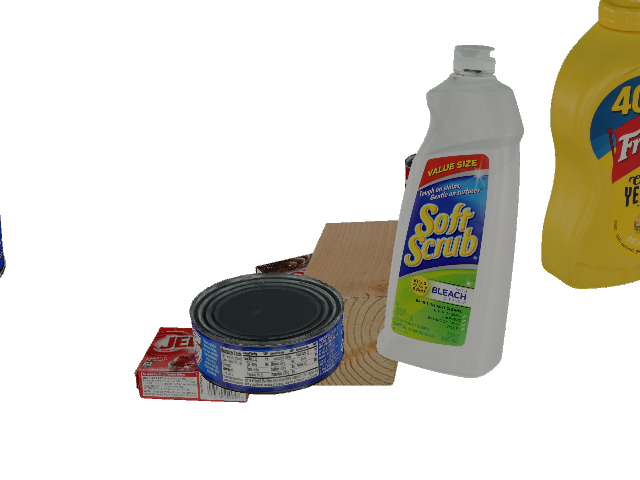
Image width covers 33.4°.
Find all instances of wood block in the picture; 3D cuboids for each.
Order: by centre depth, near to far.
[{"bbox_3d":[0.036,0.056,1.053,0.091,0.090,0.206,-1,20,10],"label":"wood block"}]

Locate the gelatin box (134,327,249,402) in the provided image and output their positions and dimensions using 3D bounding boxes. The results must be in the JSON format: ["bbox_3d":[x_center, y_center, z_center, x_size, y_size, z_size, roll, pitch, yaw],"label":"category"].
[{"bbox_3d":[-0.095,0.097,0.855,0.089,0.030,0.073,1,23,8],"label":"gelatin box"}]

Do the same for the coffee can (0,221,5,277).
[{"bbox_3d":[-0.226,-0.046,0.573,0.103,0.140,0.103,3,25,-1],"label":"coffee can"}]

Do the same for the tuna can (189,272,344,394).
[{"bbox_3d":[-0.029,0.051,0.596,0.086,0.034,0.086,-2,23,1],"label":"tuna can"}]

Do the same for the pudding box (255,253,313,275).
[{"bbox_3d":[-0.019,0.055,1.446,0.113,0.039,0.090,-15,27,-27],"label":"pudding box"}]

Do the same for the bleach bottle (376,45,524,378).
[{"bbox_3d":[0.102,-0.025,0.829,0.103,0.251,0.067,12,20,30],"label":"bleach bottle"}]

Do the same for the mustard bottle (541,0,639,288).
[{"bbox_3d":[0.183,-0.069,0.640,0.096,0.192,0.058,-14,29,-20],"label":"mustard bottle"}]

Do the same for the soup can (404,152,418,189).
[{"bbox_3d":[0.134,-0.047,1.268,0.068,0.102,0.068,-1,26,0],"label":"soup can"}]
